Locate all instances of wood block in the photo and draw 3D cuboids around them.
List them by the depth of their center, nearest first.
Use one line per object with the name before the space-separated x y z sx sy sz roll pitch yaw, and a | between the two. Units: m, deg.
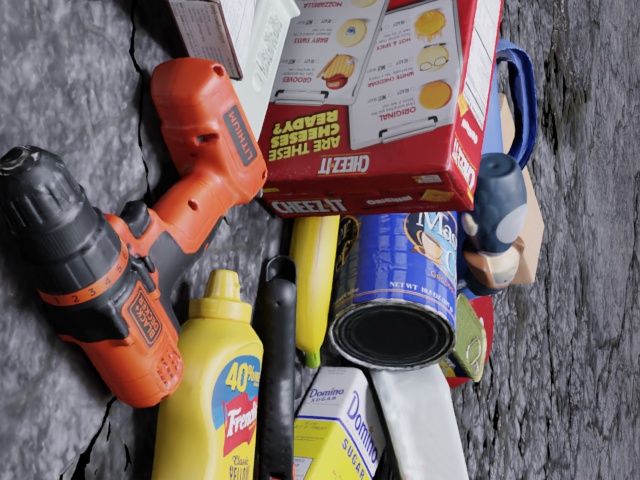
wood block | 0.175 -0.050 1.162 0.206 0.090 0.090 62 37 -43

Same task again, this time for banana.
banana | -0.005 0.002 0.855 0.069 0.037 0.198 109 -12 -81

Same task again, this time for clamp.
clamp | -0.030 0.093 0.780 0.120 0.039 0.171 -72 167 -73

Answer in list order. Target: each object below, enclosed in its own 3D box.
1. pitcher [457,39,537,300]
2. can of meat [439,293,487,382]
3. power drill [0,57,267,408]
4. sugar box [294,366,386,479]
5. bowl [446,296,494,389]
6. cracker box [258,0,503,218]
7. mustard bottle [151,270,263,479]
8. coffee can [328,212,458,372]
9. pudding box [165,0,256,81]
pitcher | 0.123 -0.066 0.999 0.144 0.149 0.243 -64 147 -43
can of meat | 0.104 0.093 1.018 0.102 0.084 0.057 53 44 -50
power drill | -0.104 -0.023 0.626 0.184 0.057 0.187 71 34 -41
sugar box | 0.001 0.192 0.849 0.176 0.048 0.093 -58 139 -46
bowl | 0.147 0.090 1.141 0.161 0.055 0.162 0 90 -65
cracker box | 0.046 -0.125 0.812 0.072 0.164 0.213 46 49 -52
mustard bottle | -0.071 0.115 0.686 0.096 0.058 0.191 31 61 -68
coffee can | 0.063 0.023 0.888 0.102 0.103 0.140 59 29 -46
pudding box | -0.067 -0.166 0.685 0.113 0.039 0.090 74 24 -72
